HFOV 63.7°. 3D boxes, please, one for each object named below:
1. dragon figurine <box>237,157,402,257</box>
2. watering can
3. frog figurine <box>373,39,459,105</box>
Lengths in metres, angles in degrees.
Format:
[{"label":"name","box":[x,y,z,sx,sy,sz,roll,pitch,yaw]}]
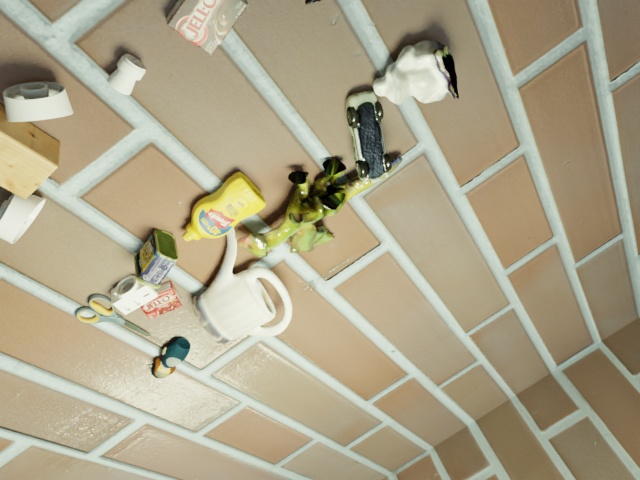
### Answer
[{"label":"dragon figurine","box":[0.004,-0.061,1.213,0.413,0.124,0.237,-19,153,-21]},{"label":"watering can","box":[-0.211,0.126,1.259,0.224,0.106,0.341,-28,119,4]},{"label":"frog figurine","box":[0.194,-0.336,1.063,0.159,0.125,0.135,-7,154,33]}]
